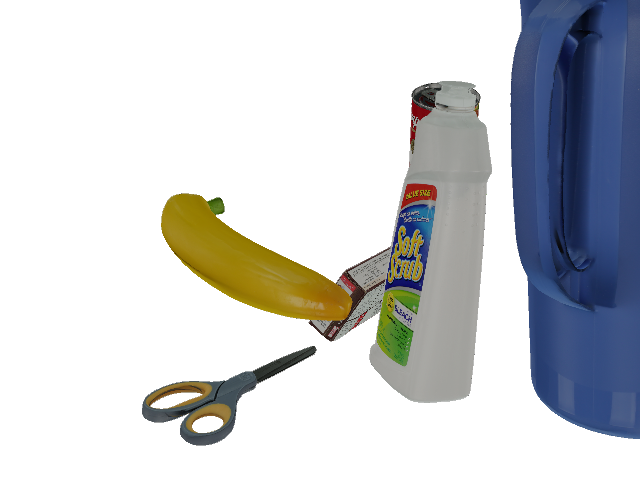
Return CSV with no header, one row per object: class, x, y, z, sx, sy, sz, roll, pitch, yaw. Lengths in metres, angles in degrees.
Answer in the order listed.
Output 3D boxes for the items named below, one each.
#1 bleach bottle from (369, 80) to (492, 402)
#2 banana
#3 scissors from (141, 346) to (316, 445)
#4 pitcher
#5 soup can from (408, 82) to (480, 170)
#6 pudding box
bleach bottle,0.092,-0.003,0.857,0.068,0.251,0.103,-2,18,-19
banana,-0.056,0.004,0.683,0.069,0.037,0.198,-12,28,-26
scissors,-0.069,0.148,1.020,0.201,0.016,0.096,-11,32,-28
pitcher,0.157,-0.023,0.538,0.149,0.243,0.145,-3,21,-1
soup can,0.124,-0.100,1.079,0.068,0.102,0.068,0,31,0
pudding box,0.048,0.060,1.224,0.039,0.090,0.113,42,35,14
